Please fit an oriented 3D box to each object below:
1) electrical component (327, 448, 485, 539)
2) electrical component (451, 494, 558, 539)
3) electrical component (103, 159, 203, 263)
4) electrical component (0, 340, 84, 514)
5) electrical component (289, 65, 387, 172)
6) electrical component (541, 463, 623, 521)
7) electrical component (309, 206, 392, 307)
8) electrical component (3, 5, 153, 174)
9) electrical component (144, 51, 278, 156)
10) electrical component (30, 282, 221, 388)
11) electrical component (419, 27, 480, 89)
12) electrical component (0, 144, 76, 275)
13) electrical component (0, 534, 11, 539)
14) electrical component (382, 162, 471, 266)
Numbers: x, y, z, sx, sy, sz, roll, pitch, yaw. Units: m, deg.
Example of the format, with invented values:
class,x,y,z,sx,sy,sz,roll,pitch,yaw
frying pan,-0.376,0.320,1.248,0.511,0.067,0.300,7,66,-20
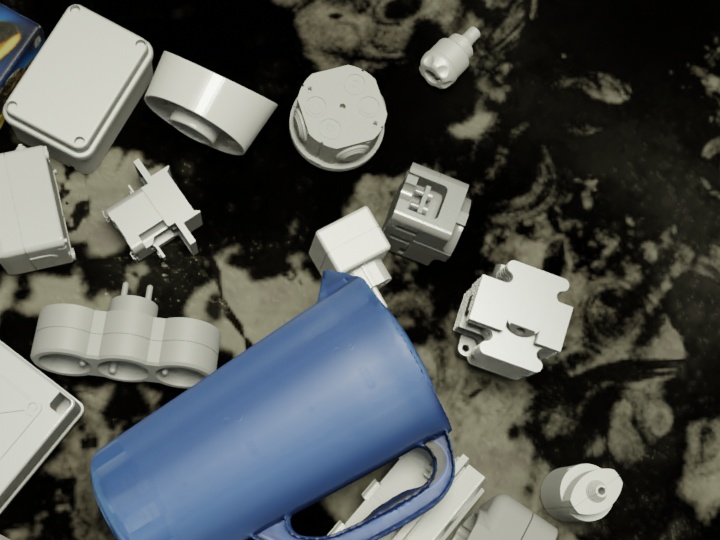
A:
class,x,y,z,sx,sy,sz,roll,pitch,yaw
electrical component,0.032,0.188,0.812,0.063,0.078,0.121,37,74,20
electrical component,0.099,0.221,0.814,0.059,0.053,0.095,35,60,1
electrical component,-0.165,-0.042,0.855,0.064,0.042,0.081,-34,83,-12
electrical component,-0.281,0.110,0.794,0.109,0.056,0.108,37,74,2
electrical component,-0.017,-0.126,0.891,0.080,0.051,0.080,2,76,-7
electrical component,0.172,0.172,0.830,0.043,0.081,0.043,2,76,-8
electrical component,0.000,0.000,0.855,0.047,0.065,0.076,-28,82,-13
electrical component,-0.224,-0.145,0.863,0.078,0.057,0.113,28,74,-1
electrical component,-0.119,-0.136,0.858,0.099,0.099,0.064,27,81,-1
electrical component,-0.176,0.043,0.827,0.138,0.052,0.073,7,63,-6
electrical component,0.081,-0.186,0.928,0.035,0.035,0.061,42,72,3
electrical component,-0.263,-0.051,0.832,0.061,0.061,0.096,-13,79,-11
electrical component,-0.257,0.249,0.738,0.186,0.060,0.105,28,105,-1
electrical component,0.053,-0.041,0.860,0.056,0.089,0.050,22,75,-2
